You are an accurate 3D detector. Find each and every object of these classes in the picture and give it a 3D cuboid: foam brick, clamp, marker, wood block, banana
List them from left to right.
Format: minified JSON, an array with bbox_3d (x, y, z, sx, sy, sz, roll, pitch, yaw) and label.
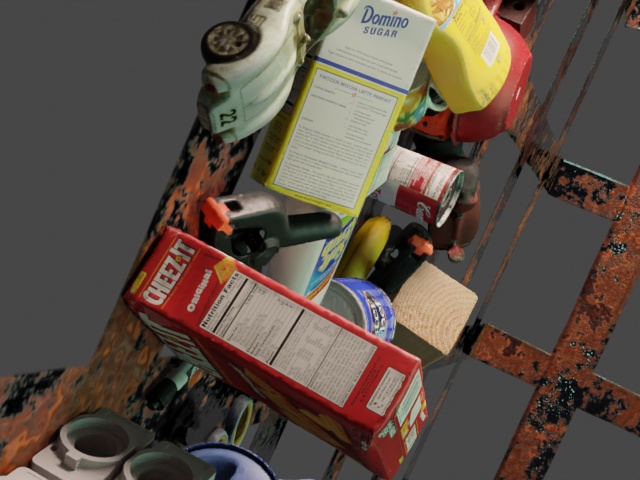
[{"bbox_3d":[-0.111,0.104,0.919,0.121,0.020,0.020,-49,157,-44],"label":"marker"},{"bbox_3d":[-0.057,0.010,0.883,0.120,0.039,0.171,-52,150,10],"label":"clamp"},{"bbox_3d":[0.040,0.039,1.266,0.197,0.037,0.069,-57,162,-24],"label":"banana"},{"bbox_3d":[0.090,0.022,1.293,0.164,0.036,0.210,-61,-173,-27],"label":"clamp"},{"bbox_3d":[0.107,0.109,1.357,0.090,0.091,0.206,-58,-176,-24],"label":"wood block"},{"bbox_3d":[0.215,-0.273,1.282,0.053,0.078,0.051,-57,164,-26],"label":"foam brick"}]

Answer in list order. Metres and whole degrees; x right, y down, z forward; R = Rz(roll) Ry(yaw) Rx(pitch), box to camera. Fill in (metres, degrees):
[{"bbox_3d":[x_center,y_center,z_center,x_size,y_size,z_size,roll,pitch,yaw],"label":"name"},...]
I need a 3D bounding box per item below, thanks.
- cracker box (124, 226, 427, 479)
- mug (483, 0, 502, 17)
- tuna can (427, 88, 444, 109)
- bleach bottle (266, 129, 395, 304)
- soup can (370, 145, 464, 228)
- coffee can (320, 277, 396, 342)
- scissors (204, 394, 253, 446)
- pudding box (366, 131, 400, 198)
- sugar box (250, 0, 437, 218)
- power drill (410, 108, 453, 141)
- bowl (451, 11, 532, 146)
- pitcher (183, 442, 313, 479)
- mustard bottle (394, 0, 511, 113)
[{"bbox_3d":[-0.028,0.091,0.809,0.072,0.214,0.164,-58,162,-16],"label":"cracker box"},{"bbox_3d":[0.142,-0.268,1.051,0.117,0.081,0.093,-50,158,-42],"label":"mug"},{"bbox_3d":[0.100,-0.172,1.054,0.033,0.086,0.086,-52,159,-33],"label":"tuna can"},{"bbox_3d":[-0.007,0.001,1.020,0.102,0.068,0.251,-37,150,-53],"label":"bleach bottle"},{"bbox_3d":[0.099,-0.065,1.177,0.068,0.102,0.068,-56,161,-30],"label":"soup can"},{"bbox_3d":[0.017,0.091,1.151,0.103,0.103,0.140,-66,164,5],"label":"coffee can"},{"bbox_3d":[-0.112,0.255,1.145,0.096,0.016,0.202,-35,146,-58],"label":"scissors"},{"bbox_3d":[0.042,-0.086,1.088,0.113,0.039,0.090,-38,149,-54],"label":"pudding box"},{"bbox_3d":[0.018,-0.115,0.873,0.048,0.093,0.176,37,-72,61],"label":"sugar box"},{"bbox_3d":[0.144,-0.214,1.190,0.184,0.057,0.187,-58,161,-22],"label":"power drill"},{"bbox_3d":[0.202,-0.177,1.223,0.162,0.055,0.162,20,90,-76],"label":"bowl"},{"bbox_3d":[-0.086,0.298,1.071,0.145,0.149,0.243,-59,166,-24],"label":"pitcher"},{"bbox_3d":[0.104,-0.210,0.949,0.191,0.058,0.096,52,51,-35],"label":"mustard bottle"}]
